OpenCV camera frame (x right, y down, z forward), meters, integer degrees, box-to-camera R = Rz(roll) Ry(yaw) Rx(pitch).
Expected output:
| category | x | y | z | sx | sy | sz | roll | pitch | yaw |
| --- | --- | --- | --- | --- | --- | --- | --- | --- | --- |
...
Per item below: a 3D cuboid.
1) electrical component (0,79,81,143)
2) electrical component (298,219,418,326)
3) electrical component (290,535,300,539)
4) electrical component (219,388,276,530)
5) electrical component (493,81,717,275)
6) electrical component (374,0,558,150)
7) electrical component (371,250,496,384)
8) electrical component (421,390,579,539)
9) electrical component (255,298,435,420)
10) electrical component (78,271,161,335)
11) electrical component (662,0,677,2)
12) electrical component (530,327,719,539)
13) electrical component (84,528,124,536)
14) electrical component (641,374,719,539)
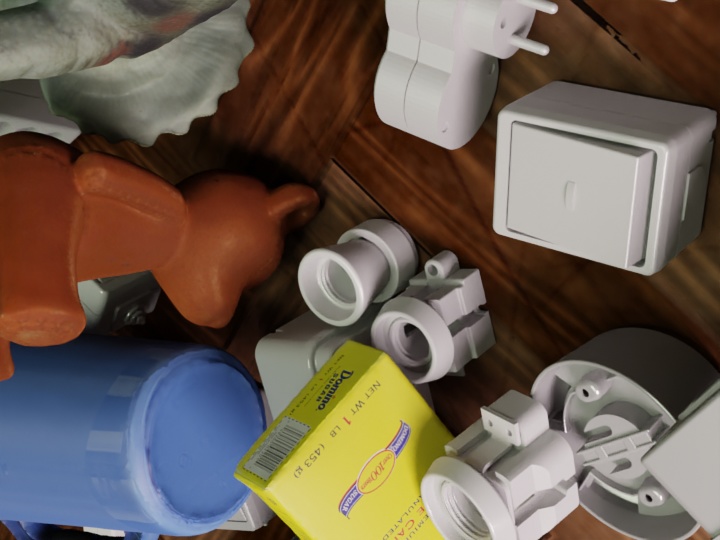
| category | x | y | z | sx | sy | sz | roll | pitch | yaw |
| --- | --- | --- | --- | --- | --- | --- | --- | --- | --- |
| electrical component | -0.228 | -0.122 | 0.719 | 0.047 | 0.066 | 0.076 | -27 | 64 | 45 |
| electrical component | 0.000 | 0.000 | 0.590 | 0.045 | 0.055 | 0.045 | 19 | 123 | 32 |
| electrical component | -0.019 | 0.233 | 0.711 | 0.057 | 0.078 | 0.113 | -34 | 88 | 42 |
| electrical component | -0.087 | 0.136 | 0.730 | 0.062 | 0.061 | 0.096 | -10 | 105 | 43 |
| electrical component | 0.100 | -0.043 | 0.479 | 0.096 | 0.061 | 0.061 | 18 | 122 | 33 |
| electrical component | 0.055 | -0.118 | 0.484 | 0.074 | 0.052 | 0.138 | 26 | 127 | 28 |
| electrical component | 0.038 | 0.030 | 0.573 | 0.048 | 0.055 | 0.066 | -1 | 111 | 41 |
| electrical component | 0.068 | 0.107 | 0.532 | 0.058 | 0.057 | 0.078 | 23 | 135 | 46 |
| electrical component | -0.003 | 0.079 | 0.618 | 0.057 | 0.078 | 0.113 | 1 | 112 | 43 |
| electrical component | -0.177 | -0.001 | 0.735 | 0.096 | 0.062 | 0.061 | 42 | 132 | 16 |
| electrical component | 0.109 | -0.153 | 0.424 | 0.066 | 0.047 | 0.076 | 21 | 125 | 31 |
| electrical component | 0.129 | 0.078 | 0.514 | 0.099 | 0.064 | 0.099 | 19 | 123 | 33 |
| electrical component | -0.176 | 0.180 | 0.838 | 0.076 | 0.047 | 0.083 | 22 | 124 | 31 |
| electrical component | 0.181 | 0.045 | 0.423 | 0.056 | 0.109 | 0.108 | 47 | 134 | 15 |
